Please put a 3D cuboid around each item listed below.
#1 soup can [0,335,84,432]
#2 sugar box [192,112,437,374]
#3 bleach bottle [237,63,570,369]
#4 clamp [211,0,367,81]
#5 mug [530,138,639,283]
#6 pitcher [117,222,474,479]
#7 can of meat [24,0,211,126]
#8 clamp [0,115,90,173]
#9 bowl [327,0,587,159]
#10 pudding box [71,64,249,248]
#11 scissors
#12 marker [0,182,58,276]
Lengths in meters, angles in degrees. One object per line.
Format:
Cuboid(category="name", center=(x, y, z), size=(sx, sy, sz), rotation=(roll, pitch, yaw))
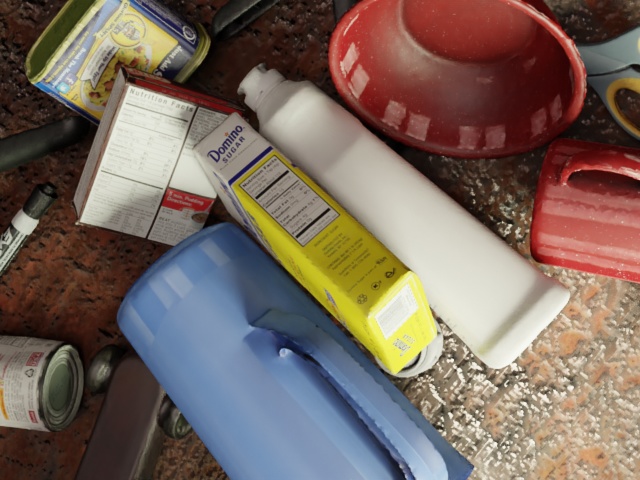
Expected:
Cuboid(category="soup can", center=(-0.238, 0.106, 0.801), size=(0.102, 0.068, 0.068), rotation=(4, 96, 14))
Cuboid(category="sugar box", center=(-0.005, 0.001, 0.684), size=(0.048, 0.093, 0.176), rotation=(-43, 59, -11))
Cuboid(category="bleach bottle", center=(0.044, -0.025, 0.694), size=(0.251, 0.102, 0.068), rotation=(43, 88, 7))
Cuboid(category="clamp", center=(-0.004, -0.191, 0.728), size=(0.120, 0.039, 0.171), rotation=(16, 92, 10))
Cuboid(category="mug", center=(0.176, -0.023, 0.655), size=(0.082, 0.117, 0.093), rotation=(11, 73, 19))
Cuboid(category="pitcher", center=(-0.020, 0.103, 0.706), size=(0.149, 0.144, 0.243), rotation=(-45, 80, 17))
Cuboid(category="can of meat", center=(-0.141, -0.129, 0.739), size=(0.083, 0.057, 0.102), rotation=(33, 107, -33))
Cuboid(category="clamp", center=(-0.271, -0.059, 0.809), size=(0.165, 0.036, 0.210), rotation=(36, 103, 19))
Cuboid(category="bowl", center=(0.088, -0.120, 0.671), size=(0.162, 0.162, 0.055), rotation=(7, 58, 15))
Cuboid(category="pudding box", center=(-0.111, -0.054, 0.737), size=(0.090, 0.039, 0.114), rotation=(16, 112, -23))
Cuboid(category="scissors", center=(0.172, -0.132, 0.685), size=(0.202, 0.016, 0.096), rotation=(36, 122, 10))
Cuboid(category="marker", center=(-0.240, 0.004, 0.818), size=(0.020, 0.020, 0.121), rotation=(41, 104, 9))
